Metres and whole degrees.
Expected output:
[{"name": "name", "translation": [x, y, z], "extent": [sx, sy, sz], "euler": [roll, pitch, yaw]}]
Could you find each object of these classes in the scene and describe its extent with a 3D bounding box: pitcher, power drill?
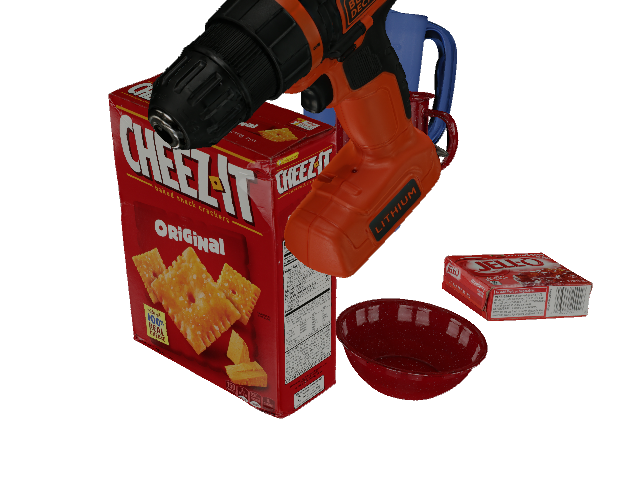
[{"name": "pitcher", "translation": [0.052, -0.130, 1.157], "extent": [0.149, 0.243, 0.144], "euler": [9, 12, 27]}, {"name": "power drill", "translation": [0.000, -0.065, 0.556], "extent": [0.057, 0.184, 0.187], "euler": [30, -27, 30]}]

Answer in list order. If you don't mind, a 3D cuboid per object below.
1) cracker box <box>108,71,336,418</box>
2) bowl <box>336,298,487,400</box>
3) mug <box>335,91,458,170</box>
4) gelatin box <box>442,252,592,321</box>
[{"name": "cracker box", "translation": [-0.071, 0.003, 0.772], "extent": [0.164, 0.214, 0.072], "euler": [23, 38, 35]}, {"name": "bowl", "translation": [0.092, 0.122, 1.130], "extent": [0.162, 0.055, 0.162], "euler": [5, 24, -3]}, {"name": "mug", "translation": [0.065, -0.089, 0.943], "extent": [0.117, 0.081, 0.093], "euler": [5, 13, 22]}, {"name": "gelatin box", "translation": [0.147, 0.033, 0.806], "extent": [0.089, 0.030, 0.073], "euler": [-1, 18, -20]}]
